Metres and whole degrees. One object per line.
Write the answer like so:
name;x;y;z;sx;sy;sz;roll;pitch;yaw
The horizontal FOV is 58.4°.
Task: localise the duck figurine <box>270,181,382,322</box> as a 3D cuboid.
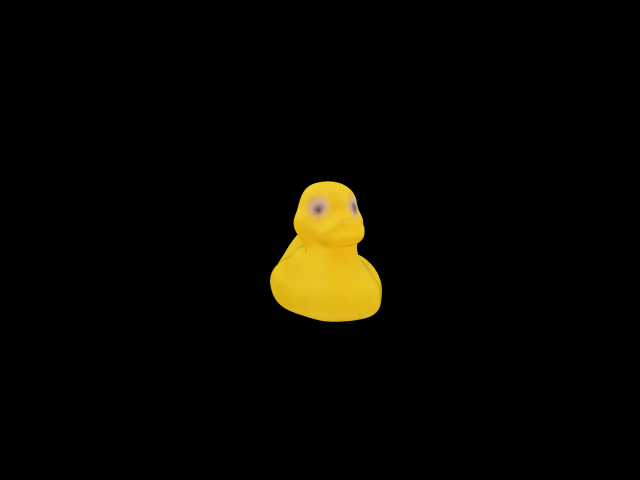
duck figurine;0.004;0.001;0.400;0.078;0.086;0.104;-4;12;-19
